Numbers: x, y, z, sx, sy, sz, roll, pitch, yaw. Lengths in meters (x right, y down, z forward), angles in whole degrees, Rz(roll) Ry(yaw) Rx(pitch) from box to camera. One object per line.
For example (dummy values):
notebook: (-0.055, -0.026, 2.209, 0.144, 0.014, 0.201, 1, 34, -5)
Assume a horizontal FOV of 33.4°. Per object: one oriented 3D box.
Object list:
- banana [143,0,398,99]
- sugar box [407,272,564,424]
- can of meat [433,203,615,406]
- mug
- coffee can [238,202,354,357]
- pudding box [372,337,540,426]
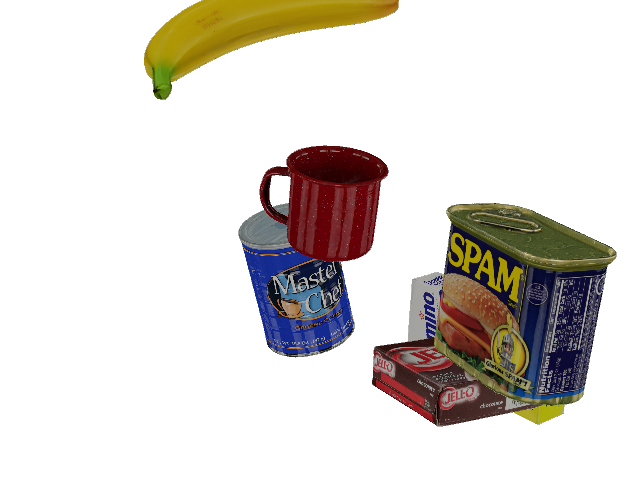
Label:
banana: (-0.041, -0.139, 0.696, 0.197, 0.070, 0.037, -28, -31, -28)
sugar box: (0.160, 0.101, 1.042, 0.048, 0.093, 0.176, -14, 24, -39)
can of meat: (0.108, 0.033, 0.589, 0.057, 0.084, 0.102, -3, 19, -26)
mug: (0.000, -0.035, 0.985, 0.117, 0.081, 0.093, 9, 27, 8)
coffee can: (-0.025, 0.042, 1.174, 0.103, 0.140, 0.103, -10, 25, 5)
pudding box: (0.110, 0.105, 0.837, 0.113, 0.039, 0.090, -3, 16, -31)
